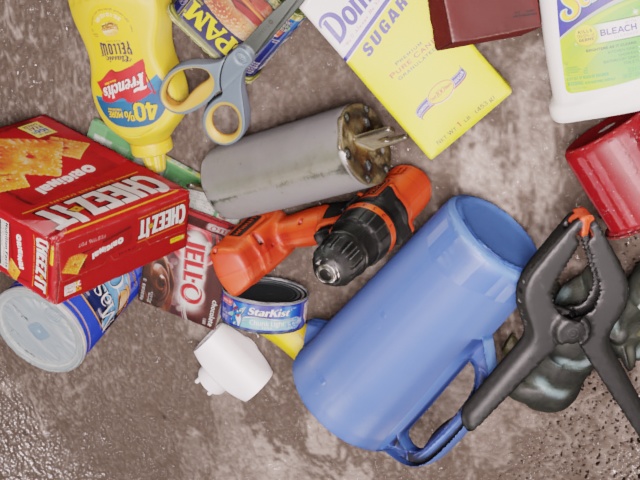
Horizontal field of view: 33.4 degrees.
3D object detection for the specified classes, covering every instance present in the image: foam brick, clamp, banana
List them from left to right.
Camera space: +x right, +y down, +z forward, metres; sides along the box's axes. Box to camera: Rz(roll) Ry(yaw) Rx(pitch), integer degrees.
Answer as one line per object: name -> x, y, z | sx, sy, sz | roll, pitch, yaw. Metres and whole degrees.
banana -> -0.013, 0.123, 1.109 | 0.198, 0.037, 0.070 | 42, 149, 0
foam brick -> 0.131, -0.186, 0.859 | 0.078, 0.051, 0.053 | -11, 95, -9
clamp -> 0.219, 0.078, 0.904 | 0.164, 0.036, 0.210 | 8, 108, -6

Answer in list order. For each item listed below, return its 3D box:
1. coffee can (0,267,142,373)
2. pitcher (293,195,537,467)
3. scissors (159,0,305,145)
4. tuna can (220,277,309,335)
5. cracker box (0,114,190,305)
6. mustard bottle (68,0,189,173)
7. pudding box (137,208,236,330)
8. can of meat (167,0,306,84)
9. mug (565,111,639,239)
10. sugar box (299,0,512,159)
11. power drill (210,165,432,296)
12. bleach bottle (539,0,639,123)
coffee can -> -0.249, 0.052, 1.089 | 0.103, 0.140, 0.103 | 13, 128, 17
pitcher -> 0.098, 0.084, 0.988 | 0.149, 0.145, 0.243 | 31, 120, -14
scissors -> -0.059, -0.143, 0.926 | 0.202, 0.016, 0.096 | -19, 117, 38
tuna can -> -0.054, 0.063, 1.044 | 0.086, 0.086, 0.034 | 10, 105, 16
cracker box -> -0.255, -0.038, 1.006 | 0.214, 0.163, 0.072 | 27, 124, 30
mustard bottle -> -0.174, -0.155, 1.012 | 0.096, 0.058, 0.191 | 1, 116, 22
pudding box -> -0.131, 0.025, 1.082 | 0.090, 0.039, 0.114 | 21, 123, 11
can of meat -> -0.070, -0.205, 0.949 | 0.102, 0.057, 0.084 | 43, 120, -4
mug -> 0.259, -0.059, 0.869 | 0.093, 0.117, 0.081 | -35, 96, -10
sugar box -> 0.072, -0.165, 0.909 | 0.093, 0.048, 0.176 | -41, 100, 13
power drill -> -0.006, 0.001, 0.966 | 0.188, 0.184, 0.057 | -13, 108, 36
bleach bottle -> 0.208, -0.224, 0.831 | 0.103, 0.068, 0.251 | -8, 110, 22
